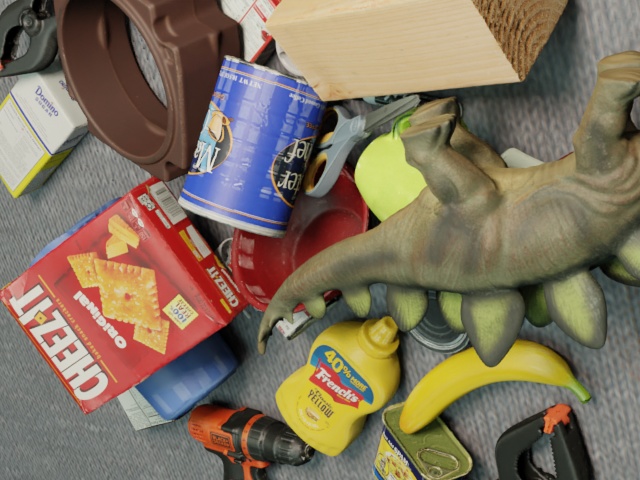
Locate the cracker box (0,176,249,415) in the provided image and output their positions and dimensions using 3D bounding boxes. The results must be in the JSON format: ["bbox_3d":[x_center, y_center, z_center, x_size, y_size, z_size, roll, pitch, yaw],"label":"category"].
[{"bbox_3d":[-0.204,0.060,1.096,0.214,0.072,0.164,-33,94,26],"label":"cracker box"}]

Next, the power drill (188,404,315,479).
[{"bbox_3d":[-0.067,0.287,1.253,0.185,0.057,0.187,7,115,42],"label":"power drill"}]

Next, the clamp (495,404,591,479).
[{"bbox_3d":[0.194,0.236,1.012,0.165,0.036,0.210,22,127,33],"label":"clamp"}]

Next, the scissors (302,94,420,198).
[{"bbox_3d":[0.027,-0.079,0.919,0.202,0.016,0.096,19,93,67],"label":"scissors"}]

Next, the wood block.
[{"bbox_3d":[0.070,-0.175,0.821,0.207,0.090,0.090,2,143,48],"label":"wood block"}]

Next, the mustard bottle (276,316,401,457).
[{"bbox_3d":[0.029,0.138,1.085,0.096,0.058,0.192,46,134,13],"label":"mustard bottle"}]

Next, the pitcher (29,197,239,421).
[{"bbox_3d":[-0.207,0.083,1.221,0.145,0.149,0.243,-39,89,24],"label":"pitcher"}]

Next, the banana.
[{"bbox_3d":[0.147,0.130,0.977,0.198,0.037,0.069,-18,72,38],"label":"banana"}]

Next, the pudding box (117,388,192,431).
[{"bbox_3d":[-0.221,0.180,1.338,0.090,0.039,0.113,-22,100,44],"label":"pudding box"}]

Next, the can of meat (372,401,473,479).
[{"bbox_3d":[0.098,0.225,1.059,0.102,0.057,0.084,51,143,41],"label":"can of meat"}]

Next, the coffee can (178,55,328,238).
[{"bbox_3d":[-0.059,-0.084,0.964,0.103,0.102,0.140,22,97,31],"label":"coffee can"}]

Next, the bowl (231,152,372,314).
[{"bbox_3d":[-0.007,0.001,1.010,0.162,0.055,0.162,-18,59,33],"label":"bowl"}]

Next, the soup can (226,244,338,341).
[{"bbox_3d":[-0.038,0.043,1.084,0.102,0.068,0.069,50,135,7],"label":"soup can"}]

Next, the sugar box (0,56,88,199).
[{"bbox_3d":[-0.336,-0.132,1.261,0.177,0.048,0.093,-35,87,42],"label":"sugar box"}]

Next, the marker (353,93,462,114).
[{"bbox_3d":[0.068,-0.123,0.935,0.121,0.020,0.020,18,124,33],"label":"marker"}]

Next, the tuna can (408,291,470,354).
[{"bbox_3d":[0.113,0.062,0.988,0.086,0.033,0.086,20,125,32],"label":"tuna can"}]

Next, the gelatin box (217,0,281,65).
[{"bbox_3d":[-0.064,-0.210,0.994,0.073,0.030,0.089,54,136,6],"label":"gelatin box"}]

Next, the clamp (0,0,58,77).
[{"bbox_3d":[-0.306,-0.248,1.153,0.172,0.039,0.120,-35,79,24],"label":"clamp"}]

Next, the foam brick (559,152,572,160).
[{"bbox_3d":[0.217,-0.031,0.835,0.053,0.051,0.078,-12,105,44],"label":"foam brick"}]
